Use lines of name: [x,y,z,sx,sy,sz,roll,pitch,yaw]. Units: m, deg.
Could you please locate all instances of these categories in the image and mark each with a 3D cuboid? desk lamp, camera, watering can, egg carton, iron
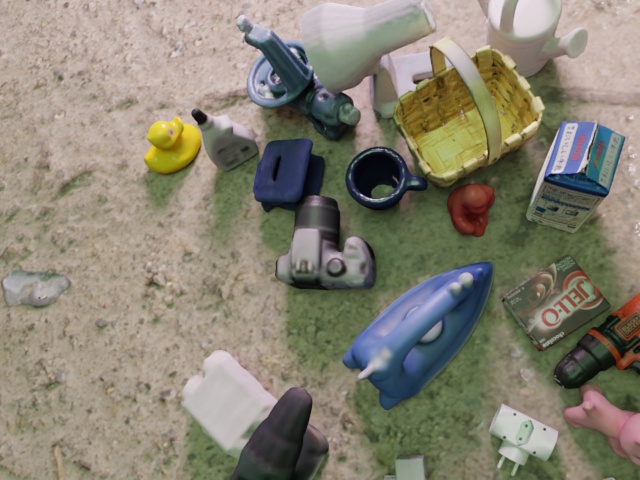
desk lamp: [0.092,-0.271,0.835,0.203,0.214,0.118,-9,75,11]
camera: [0.008,0.003,0.850,0.143,0.101,0.137,0,77,13]
watering can: [0.295,-0.316,0.809,0.172,0.194,0.101,21,83,17]
egg carton: [-0.130,0.243,0.842,0.150,0.069,0.107,38,88,18]
iron: [0.144,0.108,0.773,0.258,0.142,0.118,-45,72,0]

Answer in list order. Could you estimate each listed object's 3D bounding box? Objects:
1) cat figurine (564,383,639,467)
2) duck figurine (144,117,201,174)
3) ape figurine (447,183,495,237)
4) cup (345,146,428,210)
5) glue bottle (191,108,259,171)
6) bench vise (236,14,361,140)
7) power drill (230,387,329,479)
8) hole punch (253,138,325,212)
cat figurine: [0.379,0.233,0.704,0.127,0.118,0.067,29,85,17]
duck figurine: [-0.258,-0.164,0.956,0.104,0.086,0.077,-40,72,2]
ape figurine: [0.218,-0.052,0.820,0.078,0.092,0.076,-39,72,2]
cup: [0.103,-0.080,0.851,0.117,0.095,0.092,8,79,15]
glue bottle: [-0.156,-0.163,0.887,0.078,0.173,0.037,-28,72,5]
bench vise: [-0.030,-0.251,0.854,0.207,0.220,0.121,15,81,16]
power drill: [-0.056,0.291,0.741,0.075,0.209,0.230,27,84,17]
hole punch: [-0.055,-0.101,0.893,0.101,0.091,0.109,9,79,15]
